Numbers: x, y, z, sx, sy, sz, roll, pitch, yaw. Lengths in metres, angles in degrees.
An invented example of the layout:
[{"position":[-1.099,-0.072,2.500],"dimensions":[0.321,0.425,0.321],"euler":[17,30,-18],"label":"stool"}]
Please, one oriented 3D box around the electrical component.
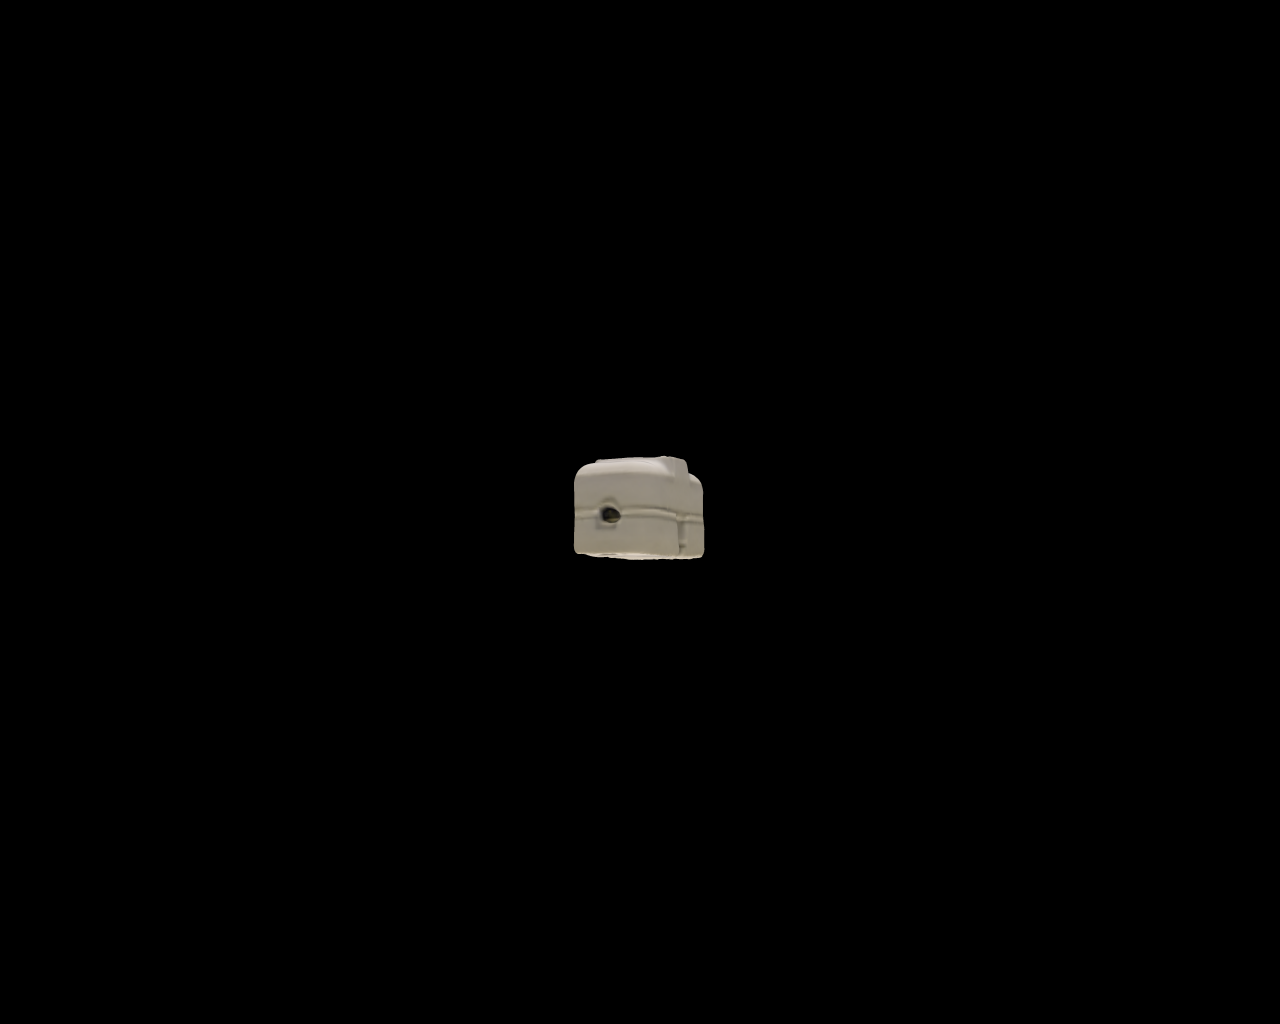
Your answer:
[{"position":[0.001,-0.003,0.650],"dimensions":[0.054,0.059,0.095],"euler":[-2,-5,24],"label":"electrical component"}]
